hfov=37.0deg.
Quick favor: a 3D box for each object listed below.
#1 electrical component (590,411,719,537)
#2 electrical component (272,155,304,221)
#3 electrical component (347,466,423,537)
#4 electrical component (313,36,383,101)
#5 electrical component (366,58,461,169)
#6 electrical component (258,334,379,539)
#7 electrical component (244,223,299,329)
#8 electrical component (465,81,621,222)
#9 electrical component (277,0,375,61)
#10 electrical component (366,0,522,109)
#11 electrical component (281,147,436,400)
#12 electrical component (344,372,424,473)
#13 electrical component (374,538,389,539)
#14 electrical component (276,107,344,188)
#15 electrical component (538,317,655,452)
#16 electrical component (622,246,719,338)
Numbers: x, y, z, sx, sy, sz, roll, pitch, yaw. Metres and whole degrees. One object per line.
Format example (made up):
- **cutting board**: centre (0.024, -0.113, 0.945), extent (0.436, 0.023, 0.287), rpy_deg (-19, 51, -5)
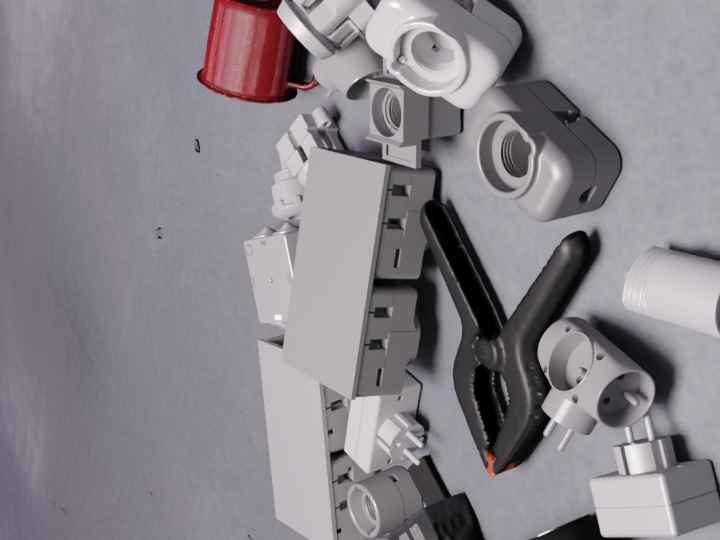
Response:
- **electrical component**: centre (0.186, 0.129, 0.694), extent (0.066, 0.047, 0.076), rpy_deg (-22, 77, 56)
- **electrical component**: centre (-0.061, -0.079, 0.994), extent (0.048, 0.048, 0.062), rpy_deg (-24, 74, 56)
- **electrical component**: centre (0.021, 0.210, 0.968), extent (0.055, 0.047, 0.055), rpy_deg (25, 121, 50)
- **electrical component**: centre (-0.014, -0.174, 0.889), extent (0.079, 0.044, 0.077), rpy_deg (-46, 63, 52)
- **electrical component**: centre (0.042, -0.121, 0.807), extent (0.042, 0.064, 0.081), rpy_deg (24, 120, 49)
- **electrical component**: centre (-0.036, 0.158, 1.023), extent (0.105, 0.060, 0.186), rpy_deg (14, 112, 54)
- **electrical component**: centre (-0.065, 0.005, 1.024), extent (0.100, 0.048, 0.099), rpy_deg (-7, 96, 57)
- **electrical component**: centre (0.117, -0.079, 0.714), extent (0.095, 0.059, 0.053), rpy_deg (53, 140, 32)
- **electrical component**: centre (-0.026, -0.200, 0.829), extent (0.057, 0.058, 0.078), rpy_deg (-41, 70, 12)
- **electrical component**: centre (0.056, -0.158, 0.737), extent (0.095, 0.059, 0.053), rpy_deg (34, 139, -2)
- **electrical component**: centre (0.000, 0.000, 0.885), extent (0.105, 0.060, 0.186), rpy_deg (21, 106, 52)
- **electrical component**: centre (0.030, 0.138, 0.930), extent (0.076, 0.047, 0.083), rpy_deg (39, 131, 43)
- **electrical component**: centre (0.004, 0.285, 1.023), extent (0.081, 0.043, 0.043), rpy_deg (-43, 65, 53)
- **electrical component**: centre (-0.039, -0.101, 0.948), extent (0.066, 0.048, 0.055), rpy_deg (-46, 60, 38)
- **electrical component**: centre (0.146, 0.082, 0.710), extent (0.079, 0.044, 0.077), rpy_deg (-63, 28, 13)
- **electrical component**: centre (0.193, 0.011, 0.646), extent (0.081, 0.043, 0.043), rpy_deg (20, 117, 52)
